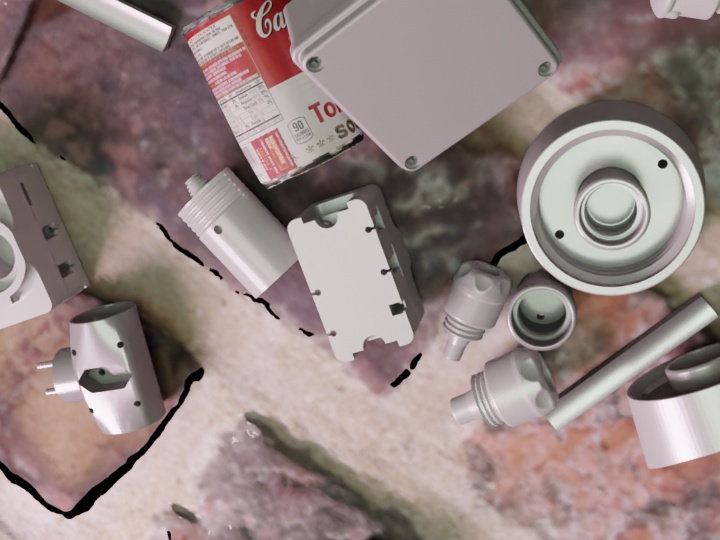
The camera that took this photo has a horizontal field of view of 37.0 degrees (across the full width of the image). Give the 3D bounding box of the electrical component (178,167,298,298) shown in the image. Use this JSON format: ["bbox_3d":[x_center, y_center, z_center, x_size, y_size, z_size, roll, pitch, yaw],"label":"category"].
[{"bbox_3d":[-0.076,-0.027,0.660,0.043,0.043,0.081,-42,94,19],"label":"electrical component"}]

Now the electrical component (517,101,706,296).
[{"bbox_3d":[0.141,-0.037,0.603,0.108,0.060,0.108,3,106,11],"label":"electrical component"}]

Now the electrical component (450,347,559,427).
[{"bbox_3d":[0.086,0.075,0.655,0.062,0.043,0.043,-25,99,19],"label":"electrical component"}]

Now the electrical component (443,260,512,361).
[{"bbox_3d":[0.066,0.027,0.650,0.035,0.035,0.061,23,110,5],"label":"electrical component"}]

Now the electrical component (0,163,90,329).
[{"bbox_3d":[-0.269,0.001,0.698,0.150,0.061,0.089,-18,101,16],"label":"electrical component"}]

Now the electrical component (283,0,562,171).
[{"bbox_3d":[0.033,-0.125,0.578,0.109,0.056,0.109,-34,132,18],"label":"electrical component"}]

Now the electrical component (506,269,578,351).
[{"bbox_3d":[0.108,0.021,0.633,0.040,0.046,0.040,3,106,11],"label":"electrical component"}]

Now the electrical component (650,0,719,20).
[{"bbox_3d":[0.188,-0.154,0.570,0.062,0.048,0.048,9,107,2],"label":"electrical component"}]

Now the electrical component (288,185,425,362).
[{"bbox_3d":[0.000,0.000,0.645,0.050,0.055,0.089,-17,101,16],"label":"electrical component"}]

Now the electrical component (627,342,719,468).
[{"bbox_3d":[0.202,0.078,0.605,0.099,0.099,0.064,-22,93,17],"label":"electrical component"}]

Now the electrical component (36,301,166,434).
[{"bbox_3d":[-0.175,0.066,0.706,0.079,0.043,0.077,-10,103,15],"label":"electrical component"}]
